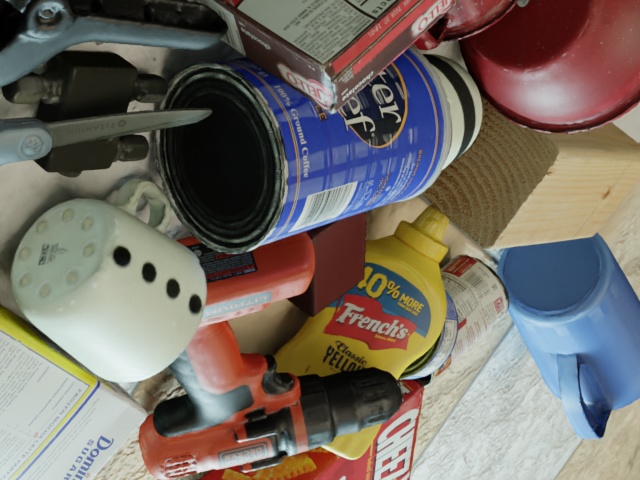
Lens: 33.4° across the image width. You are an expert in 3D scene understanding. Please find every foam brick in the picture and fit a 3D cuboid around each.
[{"bbox_3d":[-0.005,0.001,0.715,0.051,0.053,0.078,-34,143,-29],"label":"foam brick"}]

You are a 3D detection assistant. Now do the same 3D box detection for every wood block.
[{"bbox_3d":[0.167,-0.057,0.825,0.205,0.090,0.091,-4,133,-56],"label":"wood block"}]

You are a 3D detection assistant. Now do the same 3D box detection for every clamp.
[{"bbox_3d":[-0.113,-0.113,0.440,0.171,0.039,0.120,-20,140,-25],"label":"clamp"}]

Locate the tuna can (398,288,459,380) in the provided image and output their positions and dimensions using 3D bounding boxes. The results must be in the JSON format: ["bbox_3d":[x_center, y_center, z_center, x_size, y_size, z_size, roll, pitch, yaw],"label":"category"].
[{"bbox_3d":[0.065,0.067,0.837,0.033,0.086,0.086,12,110,-57],"label":"tuna can"}]

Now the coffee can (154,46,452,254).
[{"bbox_3d":[-0.008,-0.058,0.605,0.140,0.103,0.103,-19,134,-44],"label":"coffee can"}]

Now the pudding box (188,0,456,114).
[{"bbox_3d":[-0.002,-0.126,0.538,0.090,0.114,0.039,-43,150,-17],"label":"pudding box"}]

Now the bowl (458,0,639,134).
[{"bbox_3d":[0.141,-0.147,0.660,0.055,0.162,0.162,-3,122,-50],"label":"bowl"}]

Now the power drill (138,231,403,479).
[{"bbox_3d":[-0.035,0.075,0.686,0.184,0.057,0.188,-13,132,-9],"label":"power drill"}]

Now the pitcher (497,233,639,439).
[{"bbox_3d":[0.257,0.085,1.062,0.145,0.149,0.242,-42,145,2],"label":"pitcher"}]

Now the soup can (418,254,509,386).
[{"bbox_3d":[0.103,0.066,0.905,0.102,0.069,0.068,-38,145,-26],"label":"soup can"}]

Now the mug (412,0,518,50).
[{"bbox_3d":[0.063,-0.163,0.603,0.081,0.093,0.117,50,50,-53],"label":"mug"}]

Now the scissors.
[{"bbox_3d":[-0.149,-0.031,0.499,0.201,0.016,0.096,2,126,-41],"label":"scissors"}]

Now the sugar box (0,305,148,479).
[{"bbox_3d":[-0.175,0.094,0.589,0.093,0.048,0.176,-48,152,-9],"label":"sugar box"}]

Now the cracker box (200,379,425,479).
[{"bbox_3d":[-0.012,0.209,0.879,0.213,0.072,0.164,-34,147,-28],"label":"cracker box"}]

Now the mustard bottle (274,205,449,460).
[{"bbox_3d":[0.038,0.059,0.788,0.192,0.096,0.058,-58,177,5],"label":"mustard bottle"}]
